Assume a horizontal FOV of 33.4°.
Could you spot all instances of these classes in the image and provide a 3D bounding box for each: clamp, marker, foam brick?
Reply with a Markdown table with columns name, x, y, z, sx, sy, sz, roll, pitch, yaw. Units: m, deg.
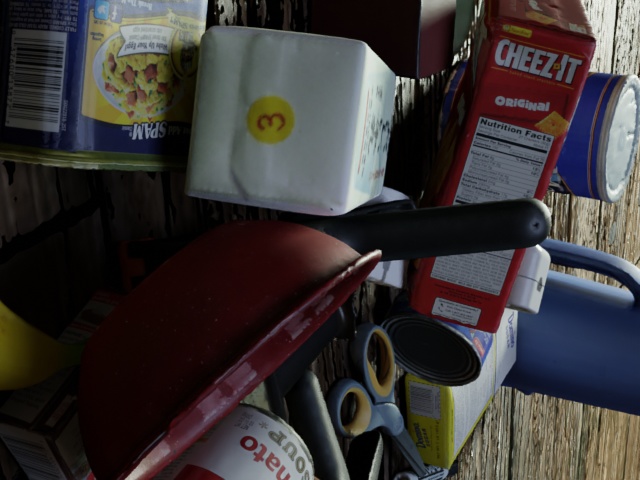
| name | x | y | z | sx | sy | sz | roll | pitch | yaw |
| --- | --- | --- | --- | --- | --- | --- | --- | --- | --- |
| clamp | 0.020 | 0.180 | 0.715 | 0.120 | 0.039 | 0.171 | 33 | 41 | -49 |
| marker | 0.098 | 0.214 | 0.974 | 0.121 | 0.020 | 0.020 | 7 | 94 | -62 |
| clamp | -0.004 | 0.001 | 0.578 | 0.165 | 0.209 | 0.036 | -172 | -105 | -77 |
| foam brick | 0.038 | -0.133 | 0.663 | 0.052 | 0.078 | 0.051 | -30 | 127 | -53 |

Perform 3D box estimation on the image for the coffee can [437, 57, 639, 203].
| name | x | y | z | sx | sy | sz | roll | pitch | yaw |
| --- | --- | --- | --- | --- | --- | --- | --- | --- | --- |
| coffee can | 0.180 | -0.092 | 0.874 | 0.102 | 0.140 | 0.103 | -32 | 128 | -54 |

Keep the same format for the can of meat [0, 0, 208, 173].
| name | x | y | z | sx | sy | sz | roll | pitch | yaw |
| --- | --- | --- | --- | --- | --- | --- | --- | --- | --- |
| can of meat | -0.093 | -0.074 | 0.462 | 0.101 | 0.058 | 0.084 | -5 | 103 | -62 |

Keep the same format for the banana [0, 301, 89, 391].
| name | x | y | z | sx | sy | sz | roll | pitch | yaw |
| --- | --- | --- | --- | --- | --- | --- | --- | --- | --- |
| banana | -0.146 | -0.003 | 0.412 | 0.069 | 0.037 | 0.198 | -54 | 143 | -37 |

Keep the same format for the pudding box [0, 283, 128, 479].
| name | x | y | z | sx | sy | sz | roll | pitch | yaw |
| --- | --- | --- | --- | --- | --- | --- | --- | --- | --- |
| pudding box | -0.102 | 0.093 | 0.530 | 0.090 | 0.039 | 0.113 | -57 | 148 | -36 |

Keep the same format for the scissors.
| name | x | y | z | sx | sy | sz | roll | pitch | yaw |
| --- | --- | --- | --- | --- | --- | --- | --- | --- | --- |
| scissors | 0.046 | 0.154 | 0.846 | 0.096 | 0.016 | 0.202 | -48 | 137 | -38 |

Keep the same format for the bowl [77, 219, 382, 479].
| name | x | y | z | sx | sy | sz | roll | pitch | yaw |
| --- | --- | --- | --- | --- | --- | --- | --- | --- | --- |
| bowl | -0.050 | 0.042 | 0.458 | 0.162 | 0.055 | 0.162 | -42 | 173 | -7 |

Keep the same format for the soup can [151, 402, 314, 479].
| name | x | y | z | sx | sy | sz | roll | pitch | yaw |
| --- | --- | --- | --- | --- | --- | --- | --- | --- | --- |
| soup can | -0.055 | 0.136 | 0.521 | 0.102 | 0.069 | 0.068 | -46 | 139 | -47 |

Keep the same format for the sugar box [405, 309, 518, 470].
| name | x | y | z | sx | sy | sz | roll | pitch | yaw |
| --- | --- | --- | --- | --- | --- | --- | --- | --- | --- |
| sugar box | 0.131 | 0.116 | 0.970 | 0.176 | 0.048 | 0.093 | -46 | 139 | -51 |

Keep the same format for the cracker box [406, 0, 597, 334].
| name | x | y | z | sx | sy | sz | roll | pitch | yaw |
| --- | --- | --- | --- | --- | --- | --- | --- | --- | --- |
| cracker box | 0.121 | -0.069 | 0.749 | 0.164 | 0.072 | 0.214 | -73 | 177 | -63 |

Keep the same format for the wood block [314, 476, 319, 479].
| name | x | y | z | sx | sy | sz | roll | pitch | yaw |
| --- | --- | --- | --- | --- | --- | --- | --- | --- | --- |
| wood block | -0.068 | 0.211 | 0.558 | 0.205 | 0.090 | 0.091 | -45 | 163 | -47 |

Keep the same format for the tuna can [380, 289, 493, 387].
| name | x | y | z | sx | sy | sz | roll | pitch | yaw |
| --- | --- | --- | --- | --- | --- | --- | --- | --- | --- |
| tuna can | 0.091 | 0.075 | 0.833 | 0.033 | 0.086 | 0.086 | -59 | 147 | -34 |

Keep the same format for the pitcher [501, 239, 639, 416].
| name | x | y | z | sx | sy | sz | roll | pitch | yaw |
| --- | --- | --- | --- | --- | --- | --- | --- | --- | --- |
| pitcher | 0.290 | 0.098 | 1.047 | 0.149 | 0.243 | 0.145 | 34 | 72 | -53 |
